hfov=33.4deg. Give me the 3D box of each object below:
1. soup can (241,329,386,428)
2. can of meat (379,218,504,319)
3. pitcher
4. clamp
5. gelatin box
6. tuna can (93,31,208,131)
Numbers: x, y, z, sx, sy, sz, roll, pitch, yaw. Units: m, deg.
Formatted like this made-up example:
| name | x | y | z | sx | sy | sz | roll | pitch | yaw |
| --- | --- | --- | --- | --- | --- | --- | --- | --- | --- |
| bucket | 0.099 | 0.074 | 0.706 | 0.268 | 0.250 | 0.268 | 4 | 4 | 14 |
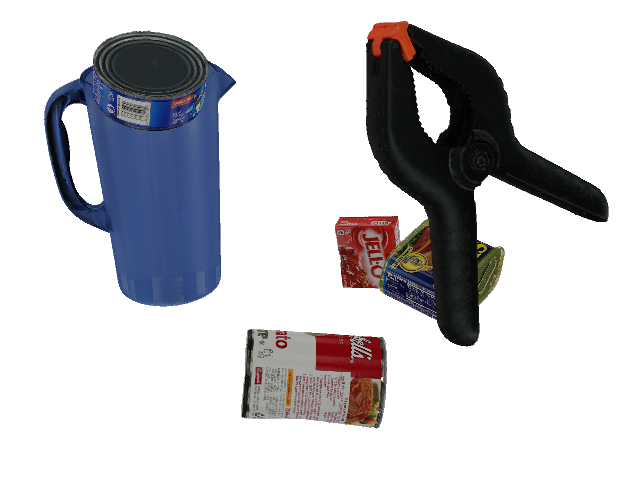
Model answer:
| name | x | y | z | sx | sy | sz | roll | pitch | yaw |
| --- | --- | --- | --- | --- | --- | --- | --- | --- | --- |
| soup can | -0.006 | 0.102 | 0.794 | 0.102 | 0.068 | 0.068 | 4 | 0 | -4 |
| can of meat | 0.119 | 0.030 | 1.053 | 0.084 | 0.057 | 0.101 | 26 | 44 | 27 |
| pitcher | -0.172 | -0.060 | 1.075 | 0.149 | 0.243 | 0.144 | 11 | 27 | 26 |
| clamp | 0.070 | -0.031 | 0.551 | 0.171 | 0.120 | 0.039 | 46 | -19 | -21 |
| gelatin box | 0.060 | 0.015 | 1.289 | 0.073 | 0.089 | 0.030 | 0 | 29 | 15 |
| tuna can | -0.129 | -0.121 | 0.807 | 0.086 | 0.034 | 0.086 | 7 | 43 | -6 |
